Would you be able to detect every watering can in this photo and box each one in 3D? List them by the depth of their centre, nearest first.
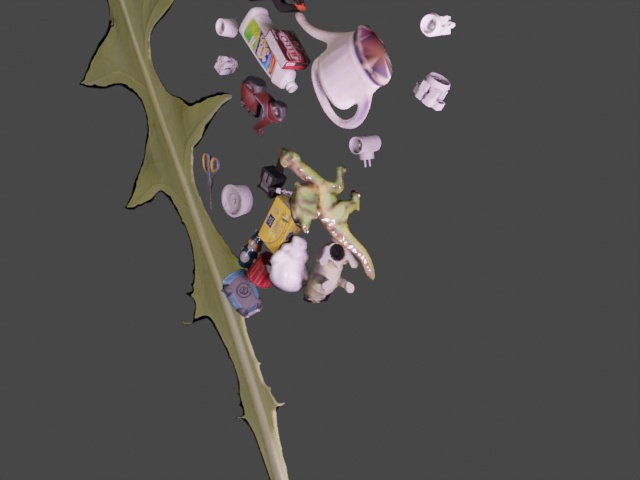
[{"bbox_3d":[0.053,-0.454,1.276,0.222,0.105,0.349,-23,84,43],"label":"watering can"}]

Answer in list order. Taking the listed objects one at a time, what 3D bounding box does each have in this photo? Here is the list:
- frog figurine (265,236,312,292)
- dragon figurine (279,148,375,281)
[{"bbox_3d":[-0.079,0.074,1.532,0.137,0.125,0.157,36,121,-10],"label":"frog figurine"},{"bbox_3d":[0.004,-0.067,1.332,0.120,0.244,0.414,-34,76,38],"label":"dragon figurine"}]
